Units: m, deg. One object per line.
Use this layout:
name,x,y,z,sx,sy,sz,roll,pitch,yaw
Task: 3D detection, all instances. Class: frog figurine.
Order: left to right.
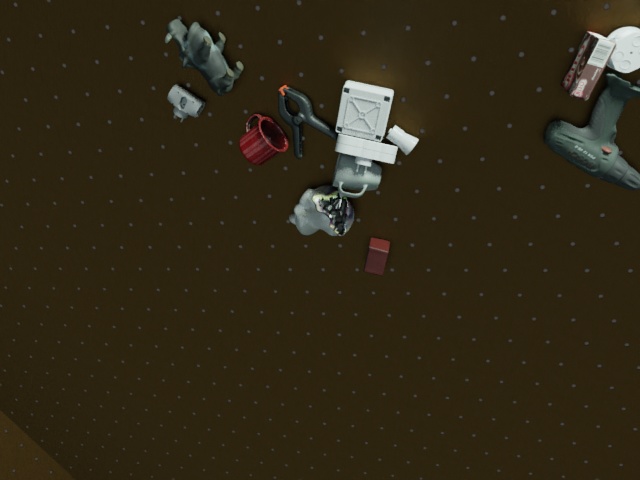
frog figurine,0.004,-0.064,1.273,0.136,0.125,0.158,36,157,-18
